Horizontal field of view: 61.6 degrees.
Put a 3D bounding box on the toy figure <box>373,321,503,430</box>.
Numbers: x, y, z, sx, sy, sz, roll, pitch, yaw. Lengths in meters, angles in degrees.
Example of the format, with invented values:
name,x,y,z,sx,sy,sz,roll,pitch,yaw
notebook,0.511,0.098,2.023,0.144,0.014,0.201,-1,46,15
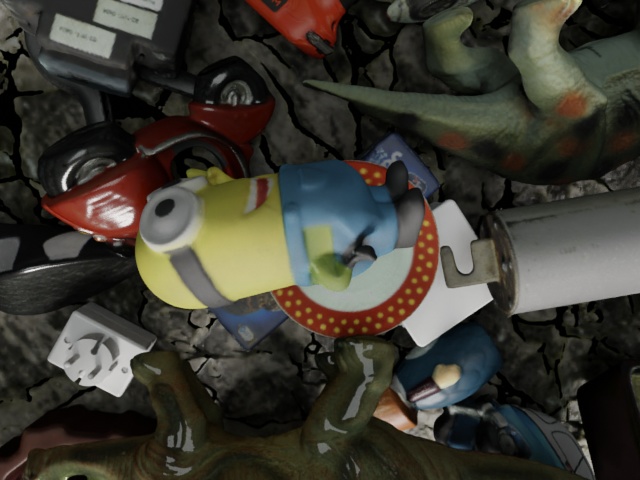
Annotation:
name,x,y,z,sx,sy,sz,roll,pitch,yaw
toy figure,0.079,0.127,0.455,0.154,0.058,0.064,-32,140,3

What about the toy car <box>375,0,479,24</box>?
name,x,y,z,sx,sy,sz,roll,pitch,yaw
toy car,0.134,-0.232,0.424,0.202,0.056,0.073,-18,90,2

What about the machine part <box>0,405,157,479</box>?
name,x,y,z,sx,sy,sz,roll,pitch,yaw
machine part,-0.197,0.227,0.454,0.179,0.056,0.179,0,95,-4

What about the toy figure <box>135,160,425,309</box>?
name,x,y,z,sx,sy,sz,roll,pitch,yaw
toy figure,-0.028,-0.003,0.344,0.180,0.082,0.089,-6,104,-2

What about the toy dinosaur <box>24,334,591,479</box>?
name,x,y,z,sx,sy,sz,roll,pitch,yaw
toy dinosaur,0.010,0.170,0.368,0.472,0.105,0.198,-4,72,7

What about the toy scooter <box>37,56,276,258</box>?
name,x,y,z,sx,sy,sz,roll,pitch,yaw
toy scooter,-0.104,-0.042,0.410,0.184,0.075,0.135,-31,123,-12

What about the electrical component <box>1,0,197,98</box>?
name,x,y,z,sx,sy,sz,roll,pitch,yaw
electrical component,-0.143,-0.171,0.368,0.115,0.058,0.134,17,85,-10

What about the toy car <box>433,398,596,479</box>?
name,x,y,z,sx,sy,sz,roll,pitch,yaw
toy car,0.174,0.200,0.456,0.103,0.109,0.161,-19,85,-23

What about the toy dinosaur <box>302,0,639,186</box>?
name,x,y,z,sx,sy,sz,roll,pitch,yaw
toy dinosaur,0.207,-0.107,0.413,0.405,0.131,0.192,-16,113,10

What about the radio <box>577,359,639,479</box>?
name,x,y,z,sx,sy,sz,roll,pitch,yaw
radio,0.345,0.182,0.440,0.230,0.073,0.131,7,59,-3

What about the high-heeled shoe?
name,x,y,z,sx,sy,sz,roll,pitch,yaw
high-heeled shoe,-0.267,-0.015,0.434,0.249,0.086,0.145,-10,65,-19

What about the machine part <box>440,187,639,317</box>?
name,x,y,z,sx,sy,sz,roll,pitch,yaw
machine part,0.209,0.004,0.388,0.243,0.079,0.079,-10,96,-1

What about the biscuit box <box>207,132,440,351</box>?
name,x,y,z,sx,sy,sz,roll,pitch,yaw
biscuit box,-0.001,-0.001,0.437,0.202,0.063,0.059,-41,95,2
